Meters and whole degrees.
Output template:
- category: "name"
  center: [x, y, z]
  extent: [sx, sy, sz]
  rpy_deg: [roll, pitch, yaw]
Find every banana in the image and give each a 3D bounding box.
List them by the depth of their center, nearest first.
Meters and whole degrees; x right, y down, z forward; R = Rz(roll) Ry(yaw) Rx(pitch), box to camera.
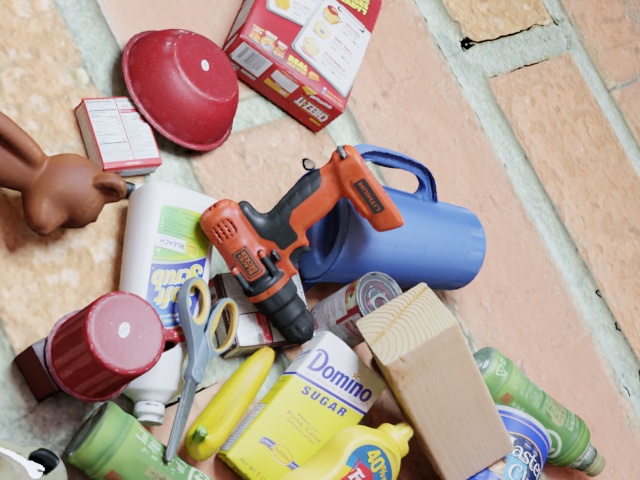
- category: "banana"
  center: [-0.096, 0.176, 1.100]
  extent: [0.037, 0.070, 0.197]
  rpy_deg: [43, 26, -2]

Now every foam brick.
- category: "foam brick"
  center: [-0.245, 0.115, 1.038]
  extent: [0.078, 0.051, 0.053]
  rpy_deg: [-28, 87, -41]

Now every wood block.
- category: "wood block"
  center: [0.128, 0.163, 1.176]
  extent: [0.091, 0.090, 0.206]
  rpy_deg: [-30, 123, -4]

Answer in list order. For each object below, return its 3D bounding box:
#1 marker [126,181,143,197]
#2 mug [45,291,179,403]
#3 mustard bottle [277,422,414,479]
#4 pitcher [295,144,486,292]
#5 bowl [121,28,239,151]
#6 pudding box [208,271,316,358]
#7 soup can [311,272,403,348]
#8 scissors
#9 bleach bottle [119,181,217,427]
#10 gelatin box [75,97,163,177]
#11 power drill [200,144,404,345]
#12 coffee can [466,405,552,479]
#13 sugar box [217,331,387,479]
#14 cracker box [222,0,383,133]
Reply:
- category: "marker"
  center: [-0.179, -0.050, 1.187]
  extent: [0.120, 0.020, 0.020]
  rpy_deg: [10, 63, -32]
- category: "mug"
  center: [-0.187, 0.098, 1.000]
  extent: [0.117, 0.082, 0.093]
  rpy_deg: [4, 67, -35]
- category: "mustard bottle"
  center: [0.026, 0.247, 1.100]
  extent: [0.191, 0.058, 0.096]
  rpy_deg: [-33, 120, -31]
- category: "pitcher"
  center: [0.086, -0.013, 1.283]
  extent: [0.242, 0.149, 0.145]
  rpy_deg: [9, 64, -36]
- category: "bowl"
  center: [-0.147, -0.186, 1.231]
  extent: [0.161, 0.055, 0.162]
  rpy_deg: [28, 46, -33]
- category: "pudding box"
  center: [-0.066, 0.078, 1.196]
  extent: [0.113, 0.039, 0.090]
  rpy_deg: [-4, 71, -39]
- category: "soup can"
  center: [0.041, 0.085, 1.226]
  extent: [0.068, 0.102, 0.068]
  rpy_deg: [16, 60, -30]
- category: "scissors"
  center: [-0.133, 0.115, 1.062]
  extent: [0.096, 0.016, 0.201]
  rpy_deg: [59, 34, -24]
- category: "bleach bottle"
  center: [-0.161, 0.070, 1.116]
  extent: [0.102, 0.068, 0.251]
  rpy_deg: [19, 62, -35]
- category: "gelatin box"
  center: [-0.223, -0.114, 1.179]
  extent: [0.073, 0.030, 0.089]
  rpy_deg: [-9, 72, -38]
- category: "power drill"
  center: [-0.007, 0.001, 1.135]
  extent: [0.184, 0.188, 0.057]
  rpy_deg: [55, 5, -18]
- category: "coffee can"
  center: [0.203, 0.280, 1.250]
  extent: [0.102, 0.103, 0.140]
  rpy_deg: [41, 51, -13]
- category: "sugar box"
  center: [-0.017, 0.191, 1.137]
  extent: [0.093, 0.048, 0.176]
  rpy_deg: [44, 72, -10]
- category: "cracker box"
  center: [-0.022, -0.269, 1.371]
  extent: [0.164, 0.072, 0.213]
  rpy_deg: [33, 52, -20]
